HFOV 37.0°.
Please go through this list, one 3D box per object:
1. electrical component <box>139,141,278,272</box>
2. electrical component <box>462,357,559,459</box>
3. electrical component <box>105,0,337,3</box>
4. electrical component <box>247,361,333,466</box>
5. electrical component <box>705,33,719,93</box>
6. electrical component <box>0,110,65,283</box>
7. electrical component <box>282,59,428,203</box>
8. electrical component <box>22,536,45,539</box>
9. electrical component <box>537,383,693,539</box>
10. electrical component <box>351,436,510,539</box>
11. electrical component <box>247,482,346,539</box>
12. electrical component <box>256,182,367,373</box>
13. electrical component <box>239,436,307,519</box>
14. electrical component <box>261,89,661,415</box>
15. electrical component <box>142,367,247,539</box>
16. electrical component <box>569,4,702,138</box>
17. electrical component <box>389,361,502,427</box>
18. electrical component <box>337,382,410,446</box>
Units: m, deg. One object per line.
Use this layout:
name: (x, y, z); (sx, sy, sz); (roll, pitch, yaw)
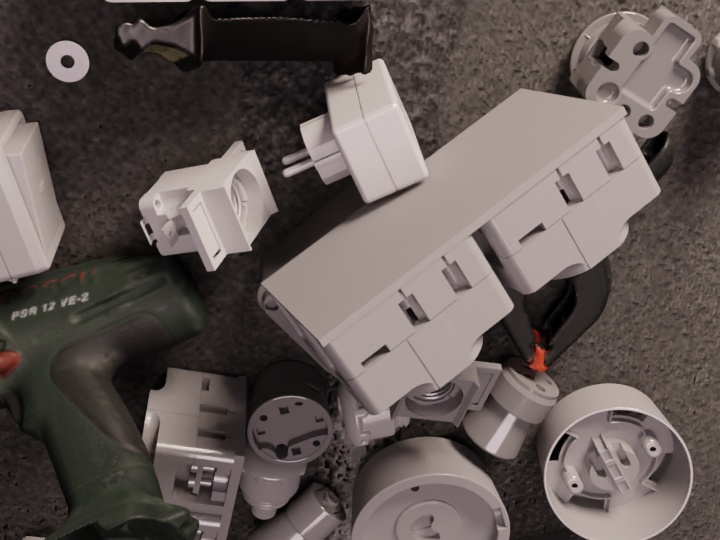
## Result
electrical component: (-0.090, -0.037, 0.626); (0.064, 0.081, 0.042); (-6, 120, 23)
electrical component: (0.102, 0.093, 0.724); (0.045, 0.045, 0.055); (25, 112, -17)
electrical component: (-0.059, -0.188, 0.553); (0.150, 0.061, 0.089); (-2, 118, -4)
electrical component: (-0.046, 0.093, 0.709); (0.055, 0.047, 0.055); (-2, 118, -4)
electrical component: (0.230, -0.114, 0.617); (0.048, 0.062, 0.048); (-2, 118, -4)
electrical component: (-0.207, -0.036, 0.619); (0.061, 0.061, 0.096); (-13, 118, 2)
electrical component: (-0.009, -0.072, 0.606); (0.076, 0.083, 0.047); (-23, 117, 7)
electrical component: (-0.173, 0.247, 0.770); (0.150, 0.061, 0.089); (9, 117, -9)
electrical component: (0.172, 0.130, 0.739); (0.099, 0.064, 0.099); (-2, 118, -4)
electrical component: (0.045, 0.166, 0.748); (0.108, 0.060, 0.108); (-2, 118, -4)
electrical component: (-0.042, 0.182, 0.761); (0.065, 0.044, 0.044); (-44, 113, 12)
electrical component: (0.000, 0.000, 0.659); (0.113, 0.057, 0.078); (-38, 115, 14)
electrical component: (-0.063, 0.144, 0.737); (0.048, 0.048, 0.062); (6, 124, -8)
electrical component: (0.052, -0.013, 0.567); (0.186, 0.105, 0.060); (-37, 113, -8)
electrical component: (-0.119, 0.151, 0.709); (0.062, 0.089, 0.150); (10, 116, -10)
electrical component: (0.153, -0.114, 0.613); (0.058, 0.057, 0.078); (27, 112, -18)
electrical component: (0.044, 0.061, 0.689); (0.081, 0.063, 0.042); (8, 131, -15)
electrical component: (0.017, 0.089, 0.716); (0.062, 0.048, 0.048); (-10, 118, -9)
